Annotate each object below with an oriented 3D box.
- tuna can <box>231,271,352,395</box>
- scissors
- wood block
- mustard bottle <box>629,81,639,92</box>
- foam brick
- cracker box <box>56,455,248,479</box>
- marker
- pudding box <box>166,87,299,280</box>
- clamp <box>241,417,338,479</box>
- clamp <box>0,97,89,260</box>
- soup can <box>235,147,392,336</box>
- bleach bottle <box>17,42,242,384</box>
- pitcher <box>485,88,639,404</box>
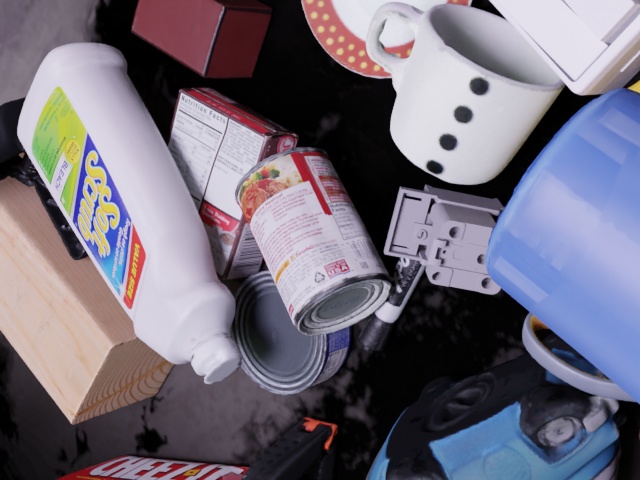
[{"bbox_3d":[-0.020,0.061,0.734,0.086,0.033,0.086,7,102,37],"label":"tuna can"},{"bbox_3d":[0.203,0.074,0.544,0.202,0.096,0.016,23,135,18],"label":"scissors"},{"bbox_3d":[-0.202,0.030,0.834,0.206,0.090,0.090,46,123,22],"label":"wood block"},{"bbox_3d":[0.177,-0.039,0.549,0.096,0.058,0.192,53,125,13],"label":"mustard bottle"},{"bbox_3d":[-0.082,-0.151,0.734,0.078,0.052,0.051,35,117,29],"label":"foam brick"},{"bbox_3d":[-0.161,0.213,0.754,0.164,0.213,0.072,-3,94,38],"label":"cracker box"},{"bbox_3d":[0.055,0.023,0.679,0.020,0.020,0.121,39,119,26],"label":"marker"},{"bbox_3d":[-0.071,-0.041,0.753,0.090,0.039,0.113,32,113,33],"label":"pudding box"},{"bbox_3d":[-0.045,0.210,0.696,0.036,0.164,0.210,8,68,35],"label":"clamp"},{"bbox_3d":[-0.213,-0.054,0.816,0.120,0.171,0.039,35,122,-18],"label":"clamp"},{"bbox_3d":[-0.004,0.001,0.678,0.069,0.068,0.102,-44,59,34],"label":"soup can"},{"bbox_3d":[-0.122,-0.015,0.730,0.251,0.067,0.103,55,130,25],"label":"bleach bottle"},{"bbox_3d":[0.199,0.033,0.449,0.243,0.145,0.149,38,81,19],"label":"pitcher"}]
